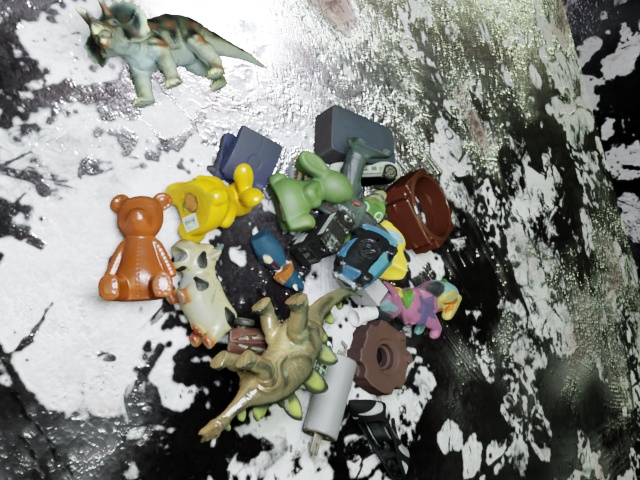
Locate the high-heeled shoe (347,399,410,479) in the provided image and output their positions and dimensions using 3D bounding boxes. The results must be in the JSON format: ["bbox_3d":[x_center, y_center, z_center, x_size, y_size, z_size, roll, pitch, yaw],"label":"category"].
[{"bbox_3d":[0.125,0.441,1.178,0.248,0.086,0.145,38,42,-44],"label":"high-heeled shoe"}]

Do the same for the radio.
[{"bbox_3d":[0.091,-0.246,1.371,0.229,0.073,0.131,13,68,-40],"label":"radio"}]

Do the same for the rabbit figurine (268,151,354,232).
[{"bbox_3d":[-0.018,-0.107,1.154,0.170,0.121,0.159,-19,89,-14],"label":"rabbit figurine"}]

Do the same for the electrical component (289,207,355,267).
[{"bbox_3d":[-0.002,-0.004,1.173,0.058,0.134,0.115,52,49,-18],"label":"electrical component"}]

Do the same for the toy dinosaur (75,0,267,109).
[{"bbox_3d":[-0.289,-0.381,1.053,0.405,0.131,0.192,-31,99,-48],"label":"toy dinosaur"}]

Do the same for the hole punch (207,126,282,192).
[{"bbox_3d":[-0.150,-0.167,1.127,0.142,0.092,0.116,24,67,-39],"label":"hole punch"}]

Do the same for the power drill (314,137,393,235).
[{"bbox_3d":[0.094,-0.118,1.236,0.232,0.086,0.207,23,95,-4],"label":"power drill"}]

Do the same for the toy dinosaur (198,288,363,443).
[{"bbox_3d":[-0.050,0.196,0.987,0.471,0.105,0.198,-45,124,-40],"label":"toy dinosaur"}]

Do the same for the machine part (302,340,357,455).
[{"bbox_3d":[0.022,0.330,1.138,0.079,0.079,0.243,37,55,-28],"label":"machine part"}]

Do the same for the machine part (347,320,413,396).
[{"bbox_3d":[0.142,0.278,1.274,0.179,0.056,0.179,12,70,-37],"label":"machine part"}]

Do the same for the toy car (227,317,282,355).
[{"bbox_3d":[-0.110,0.198,1.036,0.202,0.053,0.089,26,70,-62],"label":"toy car"}]

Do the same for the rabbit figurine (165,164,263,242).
[{"bbox_3d":[-0.187,-0.083,1.044,0.173,0.162,0.122,-9,71,-60],"label":"rabbit figurine"}]

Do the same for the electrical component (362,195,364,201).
[{"bbox_3d":[0.064,-0.079,1.303,0.021,0.094,0.063,57,11,-11],"label":"electrical component"}]

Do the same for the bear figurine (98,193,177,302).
[{"bbox_3d":[-0.305,0.006,0.913,0.120,0.132,0.195,1,82,-13],"label":"bear figurine"}]

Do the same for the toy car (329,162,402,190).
[{"bbox_3d":[0.106,-0.159,1.327,0.202,0.073,0.056,-5,71,-22],"label":"toy car"}]

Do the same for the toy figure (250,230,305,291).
[{"bbox_3d":[-0.087,0.048,1.139,0.064,0.058,0.154,-48,114,-33],"label":"toy figure"}]

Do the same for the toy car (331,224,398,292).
[{"bbox_3d":[0.094,0.053,1.158,0.109,0.102,0.161,28,59,17],"label":"toy car"}]

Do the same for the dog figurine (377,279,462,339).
[{"bbox_3d":[0.226,0.142,1.343,0.219,0.109,0.191,39,81,-22],"label":"dog figurine"}]

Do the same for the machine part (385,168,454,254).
[{"bbox_3d":[0.274,-0.080,1.457,0.201,0.087,0.201,59,41,-10],"label":"machine part"}]

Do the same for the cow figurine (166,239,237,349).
[{"bbox_3d":[-0.216,0.087,0.994,0.127,0.086,0.194,-35,105,-44],"label":"cow figurine"}]
